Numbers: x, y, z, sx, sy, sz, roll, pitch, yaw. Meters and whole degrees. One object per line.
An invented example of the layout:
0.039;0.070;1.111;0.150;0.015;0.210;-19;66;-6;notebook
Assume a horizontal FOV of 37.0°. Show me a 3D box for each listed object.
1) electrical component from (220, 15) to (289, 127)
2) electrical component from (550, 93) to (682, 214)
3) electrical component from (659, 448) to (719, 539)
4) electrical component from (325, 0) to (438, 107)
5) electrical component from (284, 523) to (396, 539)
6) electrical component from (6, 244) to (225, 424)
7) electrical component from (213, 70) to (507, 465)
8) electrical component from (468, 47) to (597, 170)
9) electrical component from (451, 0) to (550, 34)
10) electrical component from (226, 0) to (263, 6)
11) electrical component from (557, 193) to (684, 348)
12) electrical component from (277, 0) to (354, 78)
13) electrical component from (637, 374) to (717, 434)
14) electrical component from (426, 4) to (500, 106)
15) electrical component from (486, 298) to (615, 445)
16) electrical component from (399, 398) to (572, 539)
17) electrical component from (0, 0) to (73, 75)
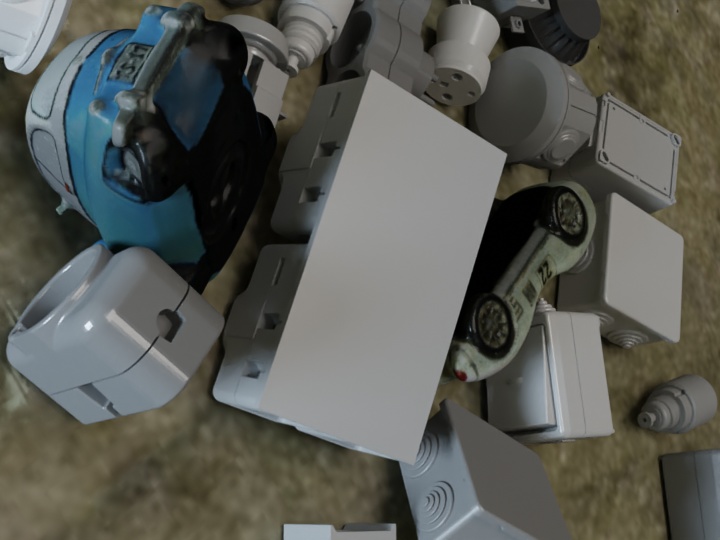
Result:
-0.068;-0.109;0.606;0.066;0.048;0.055;27;69;-33;electrical component
0.186;-0.084;0.813;0.096;0.061;0.061;25;63;-25;electrical component
0.273;0.183;0.807;0.062;0.061;0.096;8;72;-39;electrical component
0.022;-0.129;0.683;0.074;0.052;0.138;25;63;-34;electrical component
-0.011;0.168;0.578;0.081;0.042;0.063;10;73;-38;electrical component
-0.116;0.028;0.490;0.059;0.095;0.053;46;53;-22;electrical component
0.000;0.000;0.598;0.105;0.060;0.186;26;76;-33;electrical component
0.119;-0.110;0.746;0.051;0.080;0.080;10;71;-45;electrical component
0.099;-0.197;0.768;0.048;0.055;0.066;-7;82;-42;electrical component
-0.057;-0.181;0.642;0.061;0.035;0.035;-40;105;-42;electrical component
0.193;0.003;0.797;0.100;0.048;0.099;26;62;-33;electrical component
-0.031;-0.149;0.651;0.040;0.040;0.078;37;57;-28;electrical component
0.236;0.104;0.812;0.078;0.040;0.040;-11;85;-42;electrical component
0.069;-0.146;0.735;0.045;0.045;0.055;33;59;-30;electrical component
0.119;0.065;0.706;0.061;0.062;0.096;5;75;-40;electrical component
0.072;0.136;0.631;0.100;0.048;0.099;34;24;-29;electrical component
-0.167;-0.137;0.505;0.051;0.080;0.080;15;68;-32;electrical component
